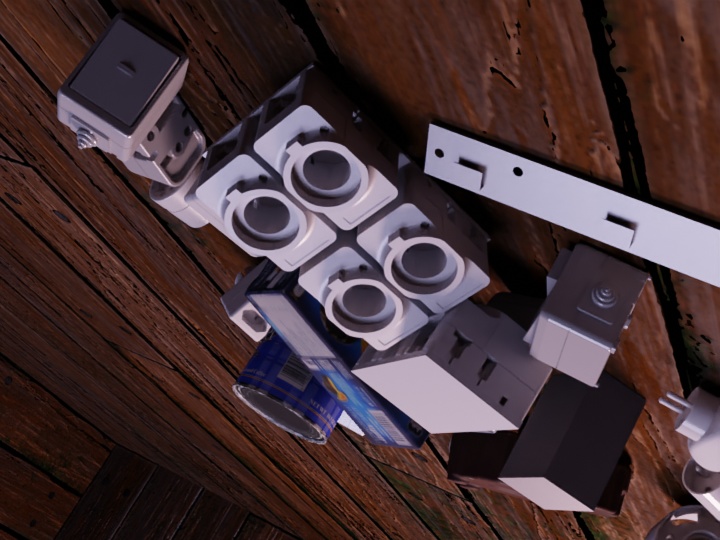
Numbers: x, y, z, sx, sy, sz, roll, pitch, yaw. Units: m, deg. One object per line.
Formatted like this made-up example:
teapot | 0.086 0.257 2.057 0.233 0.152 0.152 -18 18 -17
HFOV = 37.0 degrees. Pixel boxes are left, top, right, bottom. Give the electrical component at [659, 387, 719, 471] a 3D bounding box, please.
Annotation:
electrical component | 0.261 0.113 0.800 0.079 0.043 0.077 29 161 8

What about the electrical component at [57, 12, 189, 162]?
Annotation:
electrical component | -0.176 -0.129 0.780 0.062 0.096 0.061 33 160 -6

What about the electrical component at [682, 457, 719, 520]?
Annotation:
electrical component | 0.314 0.191 0.913 0.081 0.043 0.043 42 158 -28

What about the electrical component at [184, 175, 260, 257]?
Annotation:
electrical component | -0.086 -0.054 0.881 0.096 0.061 0.061 40 159 -24

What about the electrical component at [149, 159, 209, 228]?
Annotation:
electrical component | -0.150 -0.070 0.949 0.055 0.055 0.047 9 154 48

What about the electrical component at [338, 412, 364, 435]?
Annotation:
electrical component | 0.025 0.143 1.153 0.076 0.047 0.083 28 -155 9

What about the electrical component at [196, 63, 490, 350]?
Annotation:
electrical component | -0.008 -0.034 0.737 0.105 0.060 0.186 -34 120 26

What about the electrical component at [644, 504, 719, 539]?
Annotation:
electrical component | 0.323 0.275 1.030 0.099 0.099 0.064 25 153 17

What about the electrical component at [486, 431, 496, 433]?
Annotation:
electrical component | 0.079 0.103 1.026 0.109 0.056 0.109 38 160 -18

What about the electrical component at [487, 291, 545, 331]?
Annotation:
electrical component | 0.138 0.043 0.814 0.081 0.043 0.043 10 151 46

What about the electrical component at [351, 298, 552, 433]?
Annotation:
electrical component | 0.069 0.073 0.828 0.089 0.061 0.150 39 160 -11

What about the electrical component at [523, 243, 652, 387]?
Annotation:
electrical component | 0.152 0.027 0.728 0.061 0.061 0.096 26 160 14

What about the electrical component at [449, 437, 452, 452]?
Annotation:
electrical component | 0.130 0.197 1.184 0.055 0.055 0.047 37 164 -15

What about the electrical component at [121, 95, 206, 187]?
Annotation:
electrical component | -0.176 -0.117 0.873 0.059 0.053 0.095 20 158 29

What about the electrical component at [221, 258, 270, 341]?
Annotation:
electrical component | -0.105 0.020 1.098 0.047 0.066 0.076 47 -175 -37
